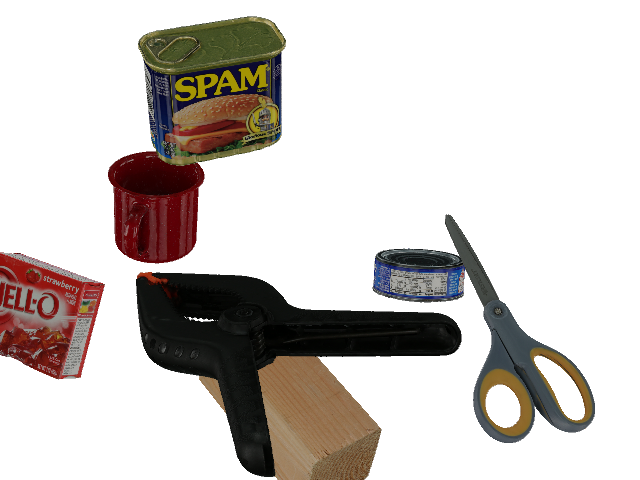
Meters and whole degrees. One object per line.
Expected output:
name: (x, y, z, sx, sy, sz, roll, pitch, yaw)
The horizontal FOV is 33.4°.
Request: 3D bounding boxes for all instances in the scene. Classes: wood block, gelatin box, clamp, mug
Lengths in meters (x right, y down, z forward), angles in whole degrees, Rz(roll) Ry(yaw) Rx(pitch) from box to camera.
wood block: (-0.037, 0.176, 1.157, 0.090, 0.090, 0.206, -21, 50, -31)
gelatin box: (-0.210, 0.054, 0.788, 0.089, 0.073, 0.030, 17, 3, 25)
clamp: (-0.033, 0.056, 0.640, 0.164, 0.036, 0.210, -22, 30, -34)
mug: (-0.165, -0.025, 1.044, 0.093, 0.081, 0.117, 10, 32, 6)

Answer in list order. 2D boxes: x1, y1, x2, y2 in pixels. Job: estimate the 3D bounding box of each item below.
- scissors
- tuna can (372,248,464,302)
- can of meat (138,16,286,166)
scissors: (0.124, 0.071, 0.813, 0.096, 0.202, 0.016, -30, -26, -20)
tuna can: (0.092, 0.032, 0.998, 0.086, 0.034, 0.086, 2, 10, -1)
can of meat: (-0.077, -0.108, 0.779, 0.102, 0.084, 0.057, -12, 41, -16)
